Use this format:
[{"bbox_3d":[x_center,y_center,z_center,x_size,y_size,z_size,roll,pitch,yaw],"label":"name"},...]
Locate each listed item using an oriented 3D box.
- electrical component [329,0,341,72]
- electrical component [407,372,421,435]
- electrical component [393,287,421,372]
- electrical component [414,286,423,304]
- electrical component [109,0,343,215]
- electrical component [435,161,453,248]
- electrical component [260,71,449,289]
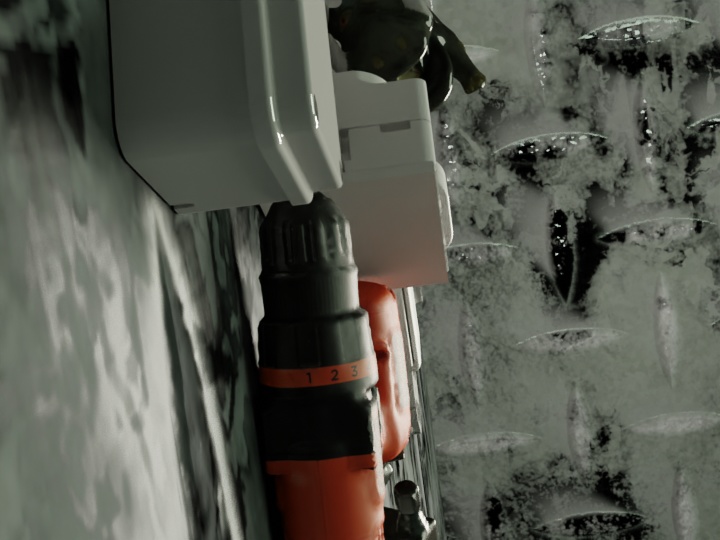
[{"bbox_3d":[-0.024,-0.247,0.821,0.186,0.060,0.105,77,7,-50],"label":"electrical component"},{"bbox_3d":[0.022,0.103,0.896,0.080,0.051,0.080,-7,90,-85],"label":"electrical component"},{"bbox_3d":[0.007,0.025,0.770,0.061,0.062,0.096,-87,169,-65],"label":"electrical component"},{"bbox_3d":[0.019,-0.010,0.971,0.150,0.062,0.089,70,13,-70],"label":"electrical component"},{"bbox_3d":[-0.042,-0.081,0.351,0.078,0.057,0.113,65,19,-76],"label":"electrical component"},{"bbox_3d":[0.012,-0.041,0.727,0.059,0.095,0.053,-87,168,-66],"label":"electrical component"},{"bbox_3d":[-0.001,-0.043,0.595,0.150,0.089,0.061,72,12,-67],"label":"electrical component"}]
